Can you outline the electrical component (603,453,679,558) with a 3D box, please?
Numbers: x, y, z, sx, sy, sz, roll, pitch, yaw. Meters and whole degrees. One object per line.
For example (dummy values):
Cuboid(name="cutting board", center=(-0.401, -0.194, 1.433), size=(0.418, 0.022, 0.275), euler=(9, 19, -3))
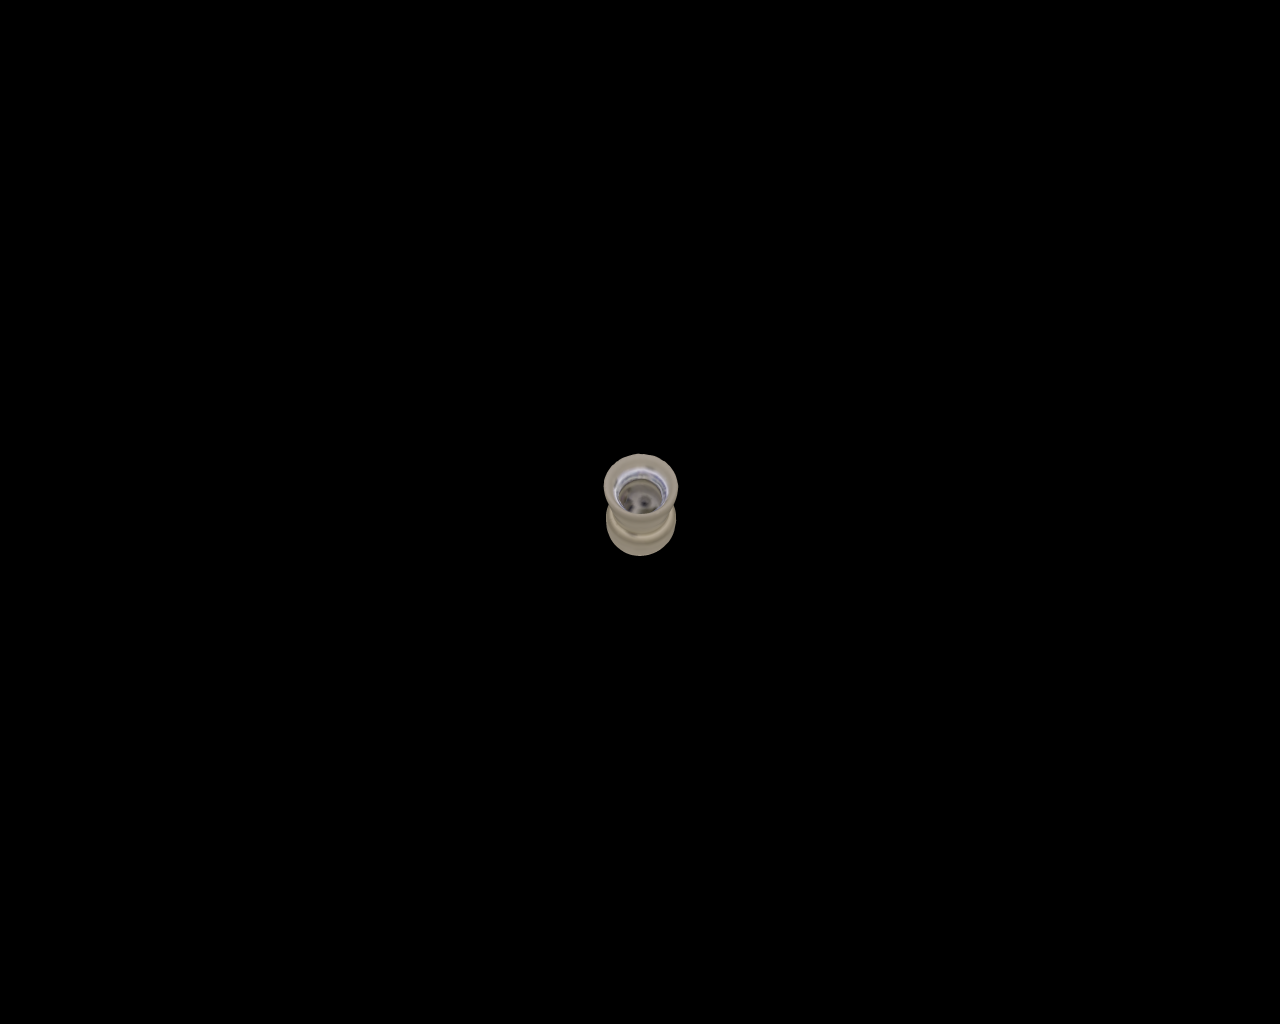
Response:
Cuboid(name="electrical component", center=(0.001, -0.003, 0.650), size=(0.045, 0.045, 0.055), euler=(0, -30, 0))
